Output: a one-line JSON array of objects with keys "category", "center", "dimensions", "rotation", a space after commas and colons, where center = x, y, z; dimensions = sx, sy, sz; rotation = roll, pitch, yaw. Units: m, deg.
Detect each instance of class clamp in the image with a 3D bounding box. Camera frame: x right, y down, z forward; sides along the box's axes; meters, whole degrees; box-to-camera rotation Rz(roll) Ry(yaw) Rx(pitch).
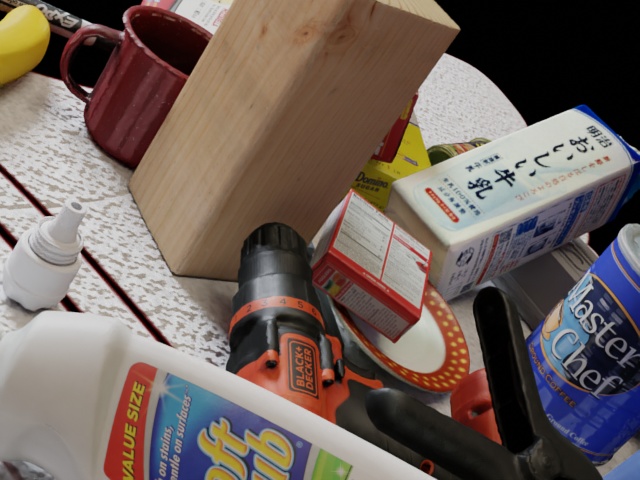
[{"category": "clamp", "center": [0.107, 0.109, 0.557], "dimensions": [0.171, 0.039, 0.120], "rotation": [51, 55, -8]}]

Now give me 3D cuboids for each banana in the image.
[{"category": "banana", "center": [-0.223, -0.123, 0.681], "dimensions": [0.069, 0.037, 0.197], "rotation": [41, 27, 9]}]

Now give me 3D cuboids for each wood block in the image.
[{"category": "wood block", "center": [-0.023, -0.078, 0.652], "dimensions": [0.090, 0.206, 0.090], "rotation": [8, 37, -41]}]

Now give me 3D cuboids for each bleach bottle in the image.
[{"category": "bleach bottle", "center": [-0.051, 0.109, 0.462], "dimensions": [0.251, 0.068, 0.102], "rotation": [27, 72, -3]}]

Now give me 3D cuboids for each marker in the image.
[{"category": "marker", "center": [-0.198, -0.164, 0.797], "dimensions": [0.121, 0.020, 0.020], "rotation": [21, 30, -27]}]

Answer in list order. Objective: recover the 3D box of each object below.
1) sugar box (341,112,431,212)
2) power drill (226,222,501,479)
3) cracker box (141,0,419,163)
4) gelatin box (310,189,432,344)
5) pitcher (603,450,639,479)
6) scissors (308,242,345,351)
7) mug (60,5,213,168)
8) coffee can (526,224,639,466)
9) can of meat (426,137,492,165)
[{"category": "sugar box", "center": [0.045, -0.082, 0.916], "dimensions": [0.093, 0.048, 0.176], "rotation": [25, 30, -19]}, {"category": "power drill", "center": [0.034, 0.084, 0.603], "dimensions": [0.187, 0.057, 0.184], "rotation": [21, 42, -23]}, {"category": "cracker box", "center": [-0.038, -0.147, 0.847], "dimensions": [0.213, 0.072, 0.164], "rotation": [14, 31, -8]}, {"category": "gelatin box", "center": [0.033, 0.016, 0.695], "dimensions": [0.073, 0.030, 0.089], "rotation": [36, 29, -9]}, {"category": "pitcher", "center": [0.248, 0.138, 0.576], "dimensions": [0.145, 0.243, 0.149], "rotation": [24, 37, -17]}, {"category": "scissors", "center": [-0.005, 0.001, 0.757], "dimensions": [0.096, 0.016, 0.202], "rotation": [9, 43, -50]}, {"category": "mug", "center": [-0.118, -0.103, 0.720], "dimensions": [0.117, 0.082, 0.093], "rotation": [21, 30, -27]}, {"category": "coffee can", "center": [0.208, 0.074, 0.746], "dimensions": [0.102, 0.140, 0.103], "rotation": [27, 28, -16]}, {"category": "can of meat", "center": [0.141, -0.044, 0.954], "dimensions": [0.102, 0.058, 0.083], "rotation": [47, 31, 22]}]
